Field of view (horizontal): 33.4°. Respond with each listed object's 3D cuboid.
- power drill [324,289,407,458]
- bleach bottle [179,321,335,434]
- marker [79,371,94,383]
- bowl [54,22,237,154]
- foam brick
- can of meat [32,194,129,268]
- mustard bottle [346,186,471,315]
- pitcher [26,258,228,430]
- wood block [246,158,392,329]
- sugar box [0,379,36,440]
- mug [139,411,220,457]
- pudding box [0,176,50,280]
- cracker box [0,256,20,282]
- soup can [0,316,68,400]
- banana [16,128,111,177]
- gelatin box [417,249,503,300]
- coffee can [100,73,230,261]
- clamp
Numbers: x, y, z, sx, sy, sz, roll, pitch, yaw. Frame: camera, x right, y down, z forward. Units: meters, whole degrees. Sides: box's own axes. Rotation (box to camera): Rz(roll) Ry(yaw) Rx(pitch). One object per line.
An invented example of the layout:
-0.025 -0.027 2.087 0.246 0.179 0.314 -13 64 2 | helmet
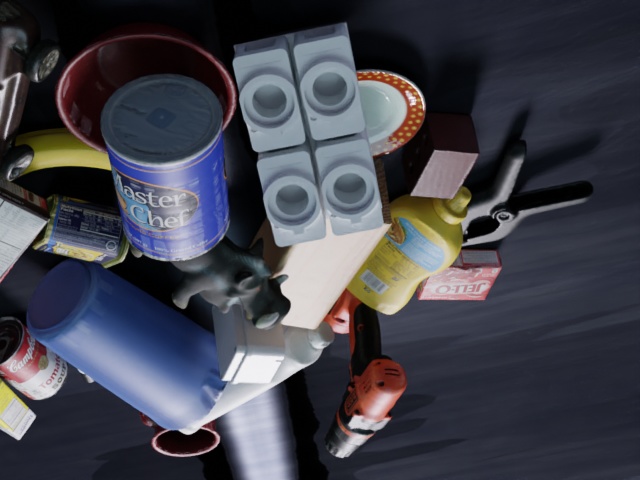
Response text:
0.043 0.150 1.296 0.057 0.187 0.185 8 140 -22 | power drill
-0.086 0.163 1.345 0.251 0.102 0.068 -28 107 35 | bleach bottle
-0.312 0.151 1.377 0.020 0.020 0.121 -9 144 2 | marker
-0.157 -0.144 0.969 0.162 0.055 0.162 -5 144 -4 | bowl
0.124 -0.086 1.100 0.051 0.053 0.078 5 142 -16 | foam brick
-0.250 -0.010 1.115 0.083 0.057 0.102 13 168 -22 | can of meat
0.103 0.002 1.199 0.096 0.058 0.192 41 130 -5 | mustard bottle
-0.234 0.120 1.271 0.149 0.145 0.242 -34 134 14 | pitcher
-0.008 0.001 1.165 0.090 0.091 0.206 10 141 -21 | wood block
-0.420 0.192 1.330 0.093 0.048 0.176 29 162 10 | sugar box
-0.196 0.238 1.462 0.117 0.081 0.093 18 137 -31 | mug
-0.330 -0.009 1.030 0.089 0.039 0.114 30 113 -38 | pudding box
-0.421 0.013 1.125 0.164 0.072 0.214 19 137 -30 | cracker box
-0.367 0.148 1.321 0.068 0.068 0.102 -18 142 14 | soup can
-0.254 -0.079 1.050 0.197 0.037 0.069 -11 126 -2 | banana
0.169 0.043 1.304 0.089 0.030 0.073 2 143 -12 | gelatin box
-0.134 -0.062 0.949 0.102 0.103 0.140 -4 144 -4 | coffee can
0.200 -0.047 1.181 0.172 0.039 0.120 -30 126 31 | clamp
